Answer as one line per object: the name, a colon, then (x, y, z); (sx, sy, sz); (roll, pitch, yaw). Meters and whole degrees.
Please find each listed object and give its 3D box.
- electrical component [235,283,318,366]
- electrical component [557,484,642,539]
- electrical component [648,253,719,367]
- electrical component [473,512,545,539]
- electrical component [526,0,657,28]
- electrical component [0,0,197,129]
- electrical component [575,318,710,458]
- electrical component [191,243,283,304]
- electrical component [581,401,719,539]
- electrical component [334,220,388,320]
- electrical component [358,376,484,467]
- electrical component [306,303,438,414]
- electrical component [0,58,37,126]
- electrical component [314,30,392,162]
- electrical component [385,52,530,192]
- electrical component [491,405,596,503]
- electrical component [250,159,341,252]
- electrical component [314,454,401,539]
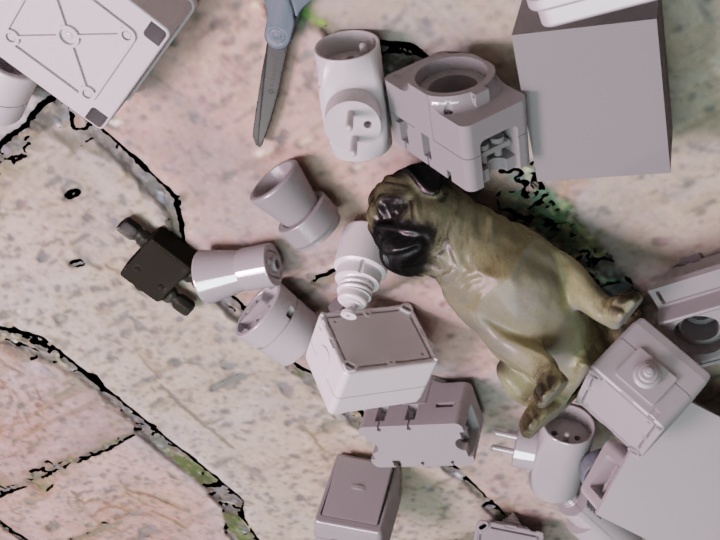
electrical component: (-0.065, 0.045, 0.869); (0.047, 0.055, 0.055); (39, 130, -21)
electrical component: (0.203, 0.216, 0.933); (0.081, 0.043, 0.043); (43, 129, -19)
electrical component: (0.269, 0.014, 0.727); (0.121, 0.063, 0.078); (-20, 121, 31)
electrical component: (0.132, 0.270, 0.980); (0.062, 0.096, 0.061); (9, 159, 11)
electrical component: (0.129, -0.183, 0.572); (0.078, 0.113, 0.057); (-10, 123, 25)
electrical component: (-0.185, -0.170, 0.724); (0.109, 0.056, 0.109); (37, 130, -14)
electrical component: (0.195, 0.077, 0.736); (0.062, 0.061, 0.096); (42, 165, 18)
electrical component: (-0.094, 0.000, 0.850); (0.065, 0.044, 0.044); (-10, 125, 19)
electrical component: (0.278, 0.172, 0.824); (0.186, 0.060, 0.105); (27, 94, -6)
electrical component: (0.000, 0.000, 0.797); (0.040, 0.078, 0.040); (11, 152, 6)
electrical component: (0.053, 0.126, 0.898); (0.089, 0.055, 0.050); (-6, 127, 22)
electrical component: (0.013, 0.071, 0.843); (0.096, 0.061, 0.061); (-5, 138, -25)
electrical component: (-0.261, -0.140, 0.777); (0.055, 0.055, 0.047); (35, 127, -12)
electrical component: (-0.004, -0.105, 0.705); (0.043, 0.079, 0.077); (-5, 128, 6)
electrical component: (0.060, -0.099, 0.679); (0.089, 0.050, 0.055); (41, 151, 46)
electrical component: (0.149, 0.149, 0.893); (0.079, 0.044, 0.077); (11, 132, 9)
electrical component: (-0.047, -0.047, 0.791); (0.045, 0.045, 0.055); (-25, 118, 33)
electrical component: (-0.003, 0.218, 0.967); (0.062, 0.096, 0.061); (8, 131, 12)
